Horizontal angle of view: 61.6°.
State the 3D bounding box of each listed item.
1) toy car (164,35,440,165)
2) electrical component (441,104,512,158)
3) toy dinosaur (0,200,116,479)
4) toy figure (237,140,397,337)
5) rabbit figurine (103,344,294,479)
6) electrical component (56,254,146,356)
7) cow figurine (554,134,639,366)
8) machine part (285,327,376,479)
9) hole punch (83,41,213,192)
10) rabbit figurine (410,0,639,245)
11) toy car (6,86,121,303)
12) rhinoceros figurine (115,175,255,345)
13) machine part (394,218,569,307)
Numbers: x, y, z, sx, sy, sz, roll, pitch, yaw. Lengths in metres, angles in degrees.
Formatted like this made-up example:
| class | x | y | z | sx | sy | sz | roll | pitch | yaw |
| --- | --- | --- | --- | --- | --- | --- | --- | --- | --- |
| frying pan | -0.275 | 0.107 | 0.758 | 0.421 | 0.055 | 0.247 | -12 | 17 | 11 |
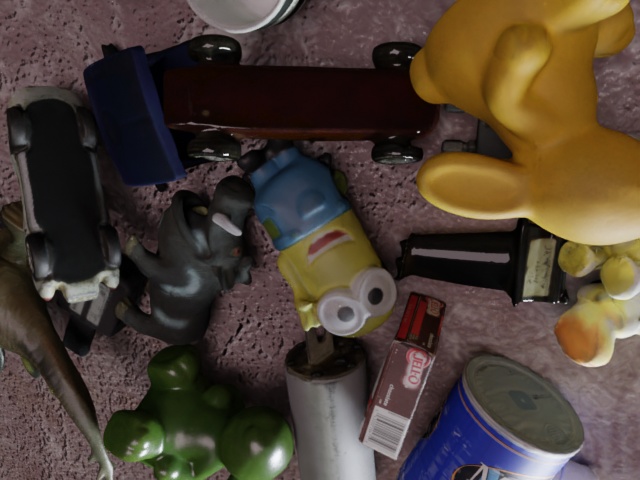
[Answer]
| class | x | y | z | sx | sy | sz | roll | pitch | yaw |
| --- | --- | --- | --- | --- | --- | --- | --- | --- | --- |
| toy car | -0.011 | -0.101 | 0.399 | 0.202 | 0.053 | 0.089 | -1 | 93 | -6 |
| electrical component | 0.140 | -0.083 | 0.406 | 0.094 | 0.021 | 0.063 | 7 | 110 | 18 |
| toy dinosaur | -0.346 | 0.044 | 0.553 | 0.472 | 0.105 | 0.198 | 47 | 134 | 15 |
| toy figure | 0.002 | -0.003 | 0.451 | 0.082 | 0.089 | 0.180 | -32 | 89 | 23 |
| rabbit figurine | -0.099 | 0.201 | 0.526 | 0.170 | 0.121 | 0.158 | 2 | 129 | 33 |
| electrical component | -0.234 | 0.066 | 0.572 | 0.075 | 0.048 | 0.119 | 28 | 116 | 7 |
| cow figurine | 0.233 | 0.014 | 0.385 | 0.098 | 0.068 | 0.167 | 2 | 117 | -20 |
| machine part | 0.013 | 0.183 | 0.519 | 0.079 | 0.079 | 0.243 | -1 | 110 | 19 |
| hole punch | -0.149 | -0.104 | 0.460 | 0.116 | 0.092 | 0.142 | -8 | 111 | 25 |
| rabbit figurine | 0.135 | -0.070 | 0.326 | 0.162 | 0.122 | 0.173 | -31 | 83 | 17 |
| toy car | -0.232 | -0.043 | 0.485 | 0.056 | 0.073 | 0.201 | -26 | 76 | 56 |
| rhinoceros figurine | -0.119 | 0.022 | 0.504 | 0.112 | 0.073 | 0.190 | 31 | 116 | 7 |
| machine part | 0.131 | 0.017 | 0.440 | 0.139 | 0.039 | 0.084 | 0 | 118 | 16 |
